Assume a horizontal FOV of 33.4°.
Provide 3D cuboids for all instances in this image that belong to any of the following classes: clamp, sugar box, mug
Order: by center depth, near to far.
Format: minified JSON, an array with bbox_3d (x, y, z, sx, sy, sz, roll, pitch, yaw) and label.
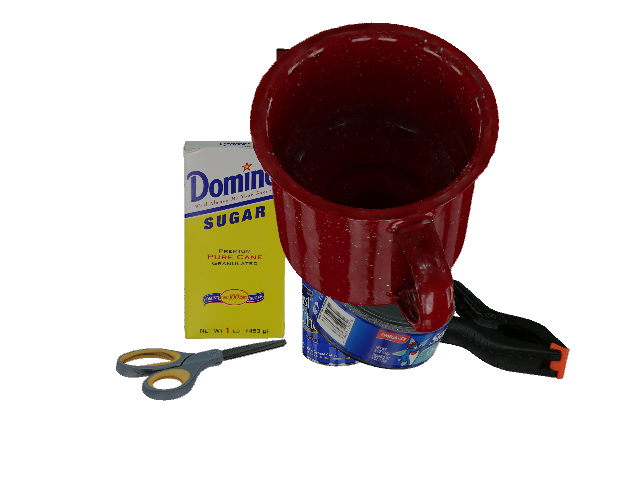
[{"bbox_3d":[0.025,-0.016,0.425,0.093,0.117,0.081,-19,-30,-9],"label":"mug"},{"bbox_3d":[-0.077,0.000,0.965,0.093,0.176,0.048,-1,15,-5],"label":"sugar box"},{"bbox_3d":[0.157,0.081,1.005,0.172,0.039,0.120,20,32,25],"label":"clamp"}]

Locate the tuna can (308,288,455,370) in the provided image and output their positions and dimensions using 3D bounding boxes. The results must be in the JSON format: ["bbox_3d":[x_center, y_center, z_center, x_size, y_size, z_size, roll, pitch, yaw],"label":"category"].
[{"bbox_3d":[0.037,0.040,0.655,0.086,0.034,0.086,15,30,-9],"label":"tuna can"}]

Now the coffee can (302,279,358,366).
[{"bbox_3d":[0.024,0.094,1.522,0.103,0.140,0.103,0,21,0],"label":"coffee can"}]

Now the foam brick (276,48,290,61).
[{"bbox_3d":[-0.006,-0.181,1.163,0.078,0.051,0.053,0,11,-15],"label":"foam brick"}]

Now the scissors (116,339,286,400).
[{"bbox_3d":[-0.119,0.138,1.161,0.201,0.016,0.096,-1,27,-21],"label":"scissors"}]
